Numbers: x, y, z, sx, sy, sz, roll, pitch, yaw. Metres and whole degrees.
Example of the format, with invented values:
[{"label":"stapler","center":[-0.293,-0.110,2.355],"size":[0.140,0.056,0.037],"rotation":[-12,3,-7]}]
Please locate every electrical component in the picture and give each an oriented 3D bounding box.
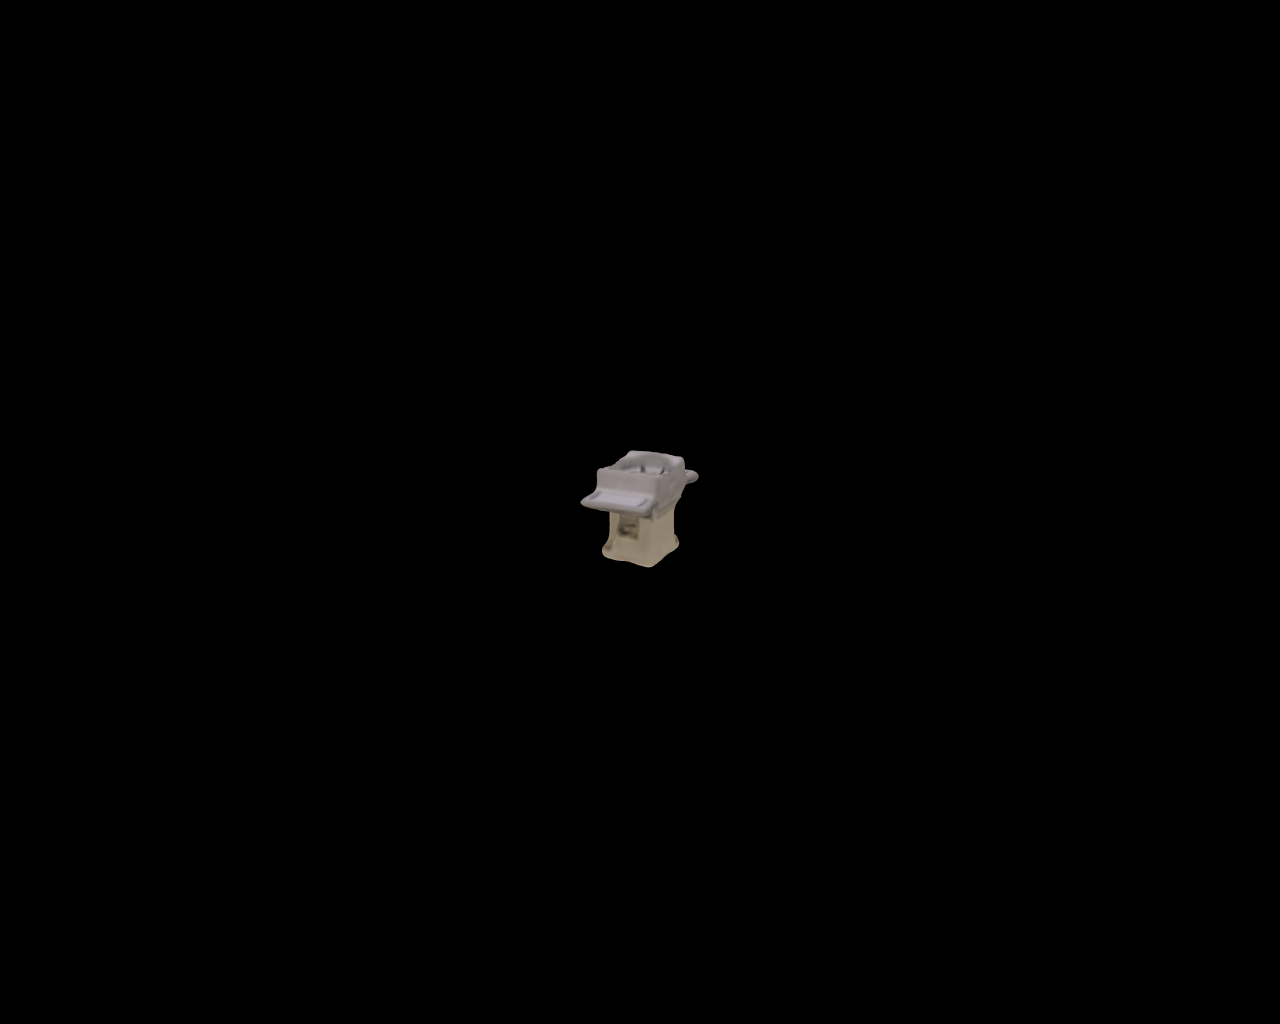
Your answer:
[{"label":"electrical component","center":[0.001,-0.003,0.650],"size":[0.042,0.063,0.081],"rotation":[10,23,26]}]
